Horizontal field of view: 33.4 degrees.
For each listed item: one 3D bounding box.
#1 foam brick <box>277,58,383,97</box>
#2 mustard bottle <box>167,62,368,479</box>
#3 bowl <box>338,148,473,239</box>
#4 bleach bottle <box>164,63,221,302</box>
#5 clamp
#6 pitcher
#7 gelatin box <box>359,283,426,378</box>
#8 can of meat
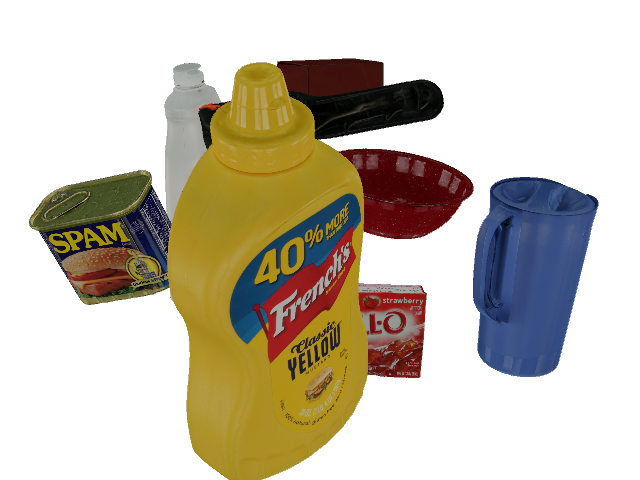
[{"bbox_3d":[0.009,-0.127,0.910,0.078,0.051,0.053,-7,16,-29],"label":"foam brick"},{"bbox_3d":[-0.021,0.012,0.460,0.058,0.192,0.096,30,48,35],"label":"mustard bottle"},{"bbox_3d":[0.076,-0.044,1.117,0.162,0.055,0.162,6,23,-3],"label":"bowl"},{"bbox_3d":[-0.129,-0.060,1.134,0.068,0.251,0.102,5,26,22],"label":"bleach bottle"},{"bbox_3d":[-0.023,-0.067,0.657,0.172,0.039,0.120,-1,18,39],"label":"clamp"},{"bbox_3d":[0.261,0.050,1.364,0.149,0.243,0.145,5,23,2],"label":"pitcher"},{"bbox_3d":[0.040,0.074,0.874,0.089,0.073,0.030,2,13,-4],"label":"gelatin box"},{"bbox_3d":[-0.165,0.000,0.847,0.102,0.084,0.057,-9,35,22],"label":"can of meat"}]
